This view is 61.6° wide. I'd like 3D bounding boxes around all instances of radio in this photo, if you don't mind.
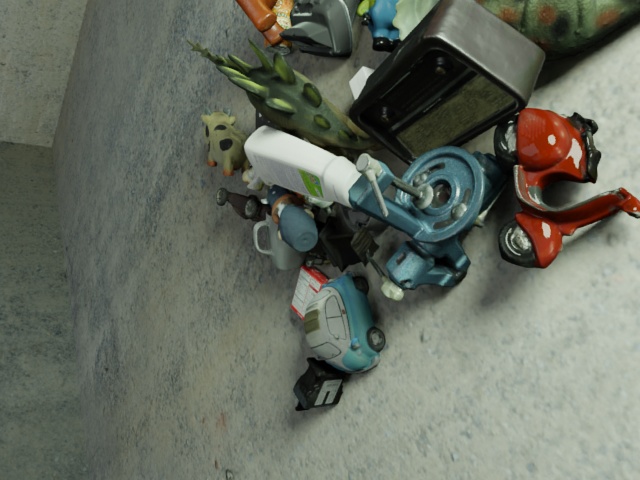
[{"bbox_3d":[0.136,-0.177,0.641,0.073,0.131,0.229,-61,13,-20],"label":"radio"}]

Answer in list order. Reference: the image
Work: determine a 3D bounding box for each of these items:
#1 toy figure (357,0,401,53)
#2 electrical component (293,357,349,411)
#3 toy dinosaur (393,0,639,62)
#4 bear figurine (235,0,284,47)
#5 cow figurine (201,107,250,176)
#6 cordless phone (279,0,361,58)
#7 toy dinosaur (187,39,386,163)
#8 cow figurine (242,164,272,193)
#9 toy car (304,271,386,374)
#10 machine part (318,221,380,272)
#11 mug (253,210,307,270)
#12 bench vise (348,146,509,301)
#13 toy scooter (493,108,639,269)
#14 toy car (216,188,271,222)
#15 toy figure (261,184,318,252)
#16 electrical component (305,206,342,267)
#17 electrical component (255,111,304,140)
[{"bbox_3d":[0.102,-0.369,0.792,0.089,0.082,0.180,13,101,51],"label":"toy figure"},{"bbox_3d":[-0.004,0.253,0.903,0.048,0.075,0.119,46,119,47],"label":"electrical component"},{"bbox_3d":[0.232,-0.263,0.587,0.405,0.131,0.192,33,131,41],"label":"toy dinosaur"},{"bbox_3d":[-0.060,-0.472,0.976,0.196,0.120,0.132,-36,85,6],"label":"bear figurine"},{"bbox_3d":[-0.216,-0.226,1.216,0.195,0.085,0.127,36,122,52],"label":"cow figurine"},{"bbox_3d":[0.019,-0.415,0.928,0.147,0.088,0.184,32,102,51],"label":"cordless phone"},{"bbox_3d":[-0.064,-0.238,0.886,0.472,0.198,0.105,32,87,40],"label":"toy dinosaur"},{"bbox_3d":[-0.096,-0.135,1.059,0.168,0.068,0.098,27,104,48],"label":"cow figurine"},{"bbox_3d":[0.028,0.131,0.845,0.109,0.103,0.161,-29,67,48],"label":"toy car"},{"bbox_3d":[0.039,0.010,0.839,0.139,0.039,0.084,-2,113,63],"label":"machine part"},{"bbox_3d":[-0.068,0.002,0.986,0.081,0.109,0.107,24,120,53],"label":"mug"},{"bbox_3d":[0.111,-0.030,0.643,0.223,0.240,0.129,-45,48,23],"label":"bench vise"},{"bbox_3d":[0.257,-0.062,0.563,0.135,0.075,0.184,-8,72,35],"label":"toy scooter"},{"bbox_3d":[-0.142,-0.066,1.098,0.202,0.089,0.053,20,100,51],"label":"toy car"},{"bbox_3d":[-0.051,-0.040,0.891,0.155,0.064,0.057,-122,21,-48],"label":"toy figure"},{"bbox_3d":[-0.003,-0.002,0.928,0.102,0.078,0.045,-52,24,31],"label":"electrical component"},{"bbox_3d":[-0.075,-0.241,1.046,0.115,0.058,0.134,1,89,52],"label":"electrical component"}]
